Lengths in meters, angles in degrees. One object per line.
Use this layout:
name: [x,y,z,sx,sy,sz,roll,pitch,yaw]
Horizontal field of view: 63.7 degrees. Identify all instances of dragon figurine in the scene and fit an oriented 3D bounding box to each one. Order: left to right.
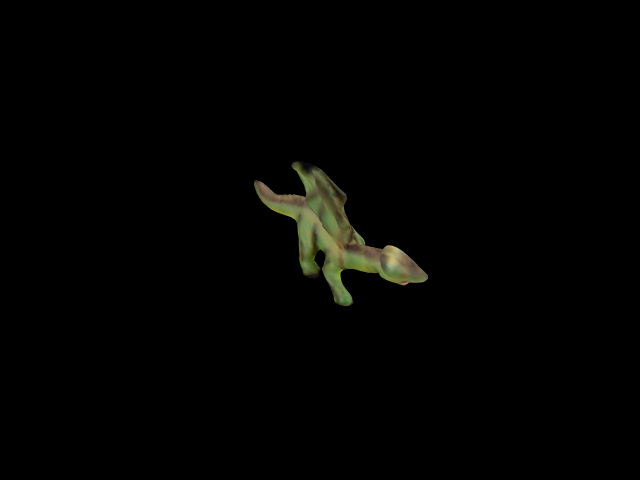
dragon figurine: [0.003,-0.043,0.850,0.124,0.415,0.237,-39,-27,-23]
